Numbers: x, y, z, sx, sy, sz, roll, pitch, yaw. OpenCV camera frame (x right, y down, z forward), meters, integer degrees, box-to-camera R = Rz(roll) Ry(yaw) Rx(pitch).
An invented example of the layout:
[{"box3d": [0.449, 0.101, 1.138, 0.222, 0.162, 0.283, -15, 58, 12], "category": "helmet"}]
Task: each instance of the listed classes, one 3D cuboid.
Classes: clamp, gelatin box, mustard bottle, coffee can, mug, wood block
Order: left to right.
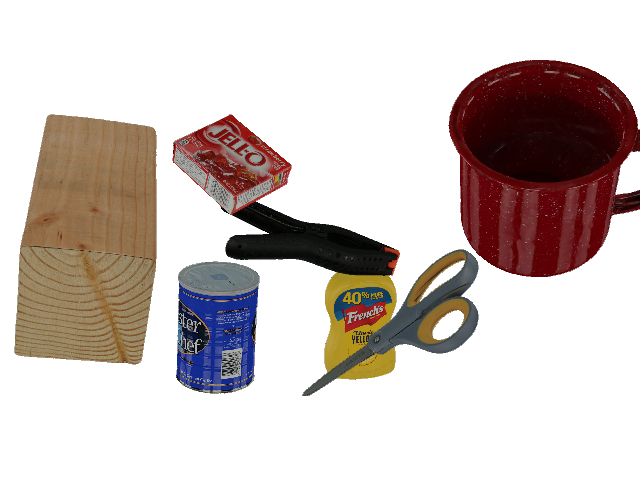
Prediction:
[{"box3d": [-0.173, -0.008, 0.805, 0.090, 0.091, 0.206, 6, 30, -13], "category": "wood block"}, {"box3d": [-0.132, 0.110, 1.365, 0.103, 0.140, 0.103, 3, 19, -1], "category": "coffee can"}, {"box3d": [-0.084, -0.074, 1.004, 0.073, 0.030, 0.089, -31, 62, -35], "category": "gelatin box"}, {"box3d": [-0.014, 0.005, 1.169, 0.210, 0.036, 0.164, 16, 19, -6], "category": "clamp"}, {"box3d": [0.054, 0.091, 1.436, 0.096, 0.192, 0.058, -3, 21, -8], "category": "mustard bottle"}, {"box3d": [0.127, -0.035, 0.565, 0.117, 0.093, 0.081, -3, -39, 5], "category": "mug"}]

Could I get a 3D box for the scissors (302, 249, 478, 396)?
[{"box3d": [0.060, 0.090, 0.876, 0.016, 0.202, 0.096, 33, 20, -30], "category": "scissors"}]
